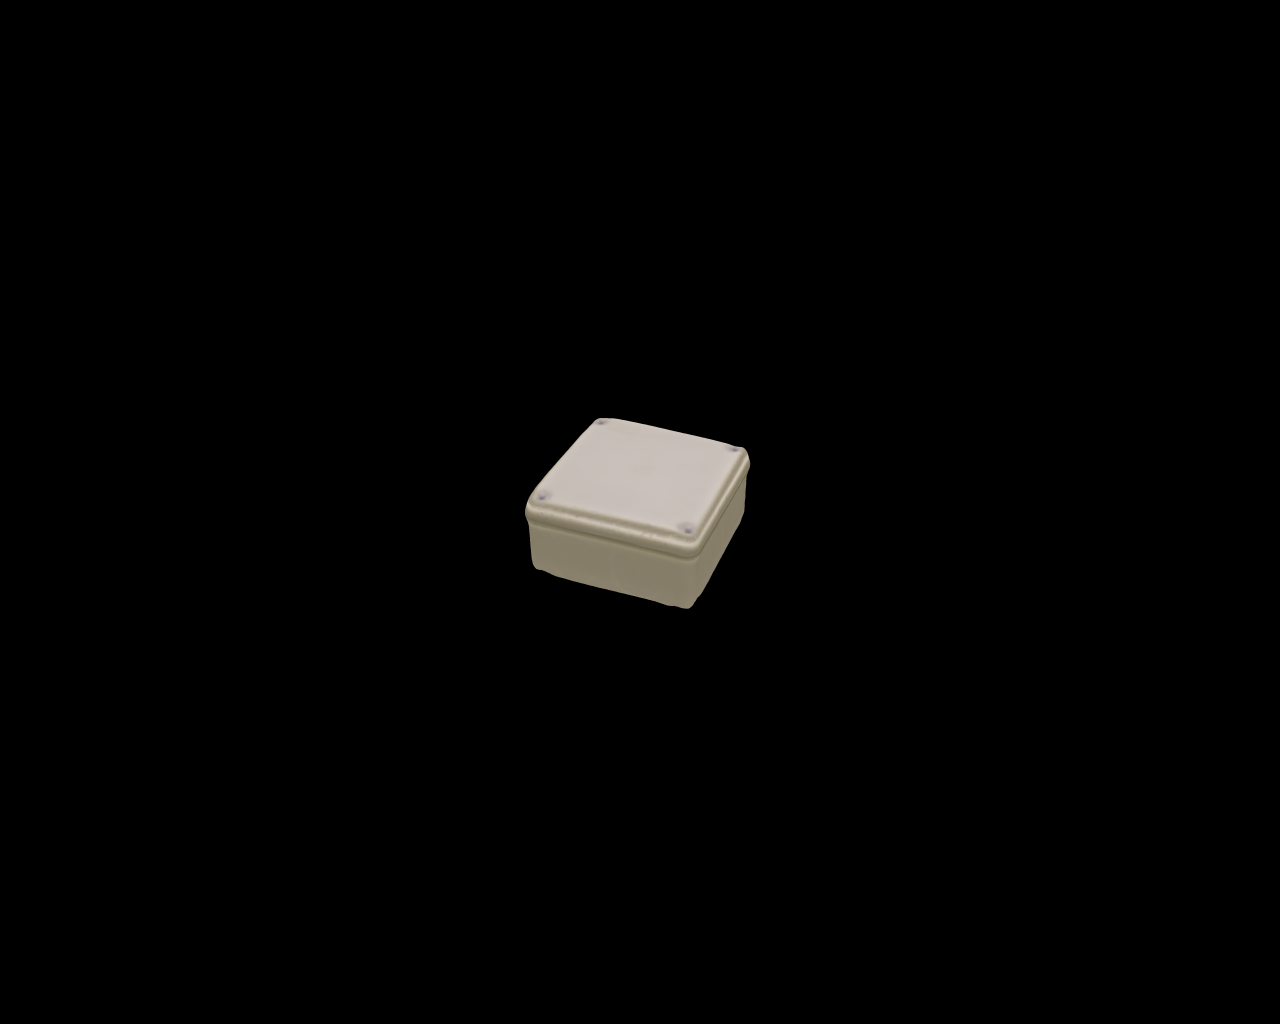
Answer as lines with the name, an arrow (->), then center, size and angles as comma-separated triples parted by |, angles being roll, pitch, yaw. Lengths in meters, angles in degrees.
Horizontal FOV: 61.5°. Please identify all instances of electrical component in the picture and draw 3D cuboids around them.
electrical component -> 0.001, -0.003, 0.650 | 0.109, 0.056, 0.109 | 13, 38, 18
